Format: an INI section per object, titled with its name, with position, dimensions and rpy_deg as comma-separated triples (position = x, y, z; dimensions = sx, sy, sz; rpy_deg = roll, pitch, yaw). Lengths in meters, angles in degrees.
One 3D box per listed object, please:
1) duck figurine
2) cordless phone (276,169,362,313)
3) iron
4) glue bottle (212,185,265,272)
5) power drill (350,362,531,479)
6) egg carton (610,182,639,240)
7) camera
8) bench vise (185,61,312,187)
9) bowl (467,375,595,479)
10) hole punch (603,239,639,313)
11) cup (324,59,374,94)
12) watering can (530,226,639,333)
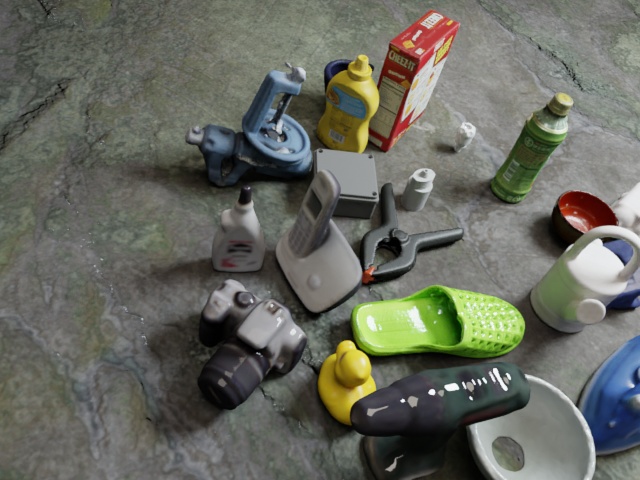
[duck figurine]
position = 0.041, 0.182, 0.747
dimensions = 0.078, 0.086, 0.104
rpy_deg = -5, 53, -17
[cordless phone]
position = 0.008, 0.003, 0.818
dimensions = 0.094, 0.185, 0.147
rpy_deg = -20, 59, -26
[iron]
position = 0.459, 0.201, 0.793
dimensions = 0.259, 0.141, 0.118
rpy_deg = -28, 62, -30
[glue bottle]
position = -0.112, -0.016, 0.813
dimensions = 0.078, 0.173, 0.037
rpy_deg = -3, 53, -14
[power drill]
position = 0.121, 0.212, 0.662
dimensions = 0.230, 0.208, 0.075
rpy_deg = -11, 55, -21
[egg carton]
position = 0.597, -0.043, 1.066
dimensions = 0.107, 0.069, 0.151
rpy_deg = 42, 55, 20
[camera]
position = -0.106, 0.136, 0.740
dimensions = 0.143, 0.101, 0.137
rpy_deg = 31, 52, 12
[bench vise]
position = -0.100, -0.175, 0.912
dimensions = 0.208, 0.220, 0.121
rpy_deg = -18, 58, -25
[bowl]
position = 0.259, 0.264, 0.740
dimensions = 0.167, 0.075, 0.167
rpy_deg = 7, 51, -8
[hole punch]
position = 0.494, 0.056, 0.950
dimensions = 0.101, 0.091, 0.108
rpy_deg = -1, 52, -14
[cup]
position = 0.055, -0.296, 1.126
dimensions = 0.118, 0.095, 0.091
rpy_deg = -33, 65, -32
[watering can]
position = 0.408, 0.057, 0.862
dimensions = 0.101, 0.194, 0.173
rpy_deg = 8, 51, -7
